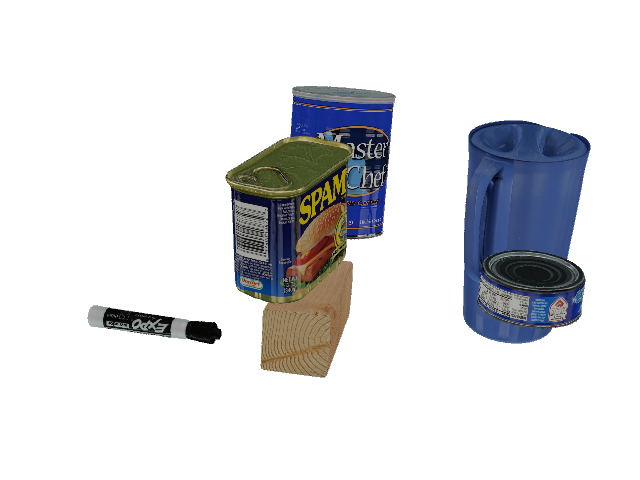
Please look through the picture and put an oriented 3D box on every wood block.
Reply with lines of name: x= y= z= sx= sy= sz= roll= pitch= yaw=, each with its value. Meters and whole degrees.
wood block: x=-0.015 y=0.100 z=1.472 sx=0.091 sy=0.090 sz=0.206 roll=6 pitch=20 yaw=8

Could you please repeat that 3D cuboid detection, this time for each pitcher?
pitcher: x=0.220 y=-0.005 z=1.220 sx=0.149 sy=0.243 sz=0.145 roll=-1 pitch=25 yaw=-6

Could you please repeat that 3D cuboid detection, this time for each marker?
marker: x=-0.143 y=0.073 z=0.919 sx=0.121 sy=0.020 sz=0.020 roll=7 pitch=2 yaw=17

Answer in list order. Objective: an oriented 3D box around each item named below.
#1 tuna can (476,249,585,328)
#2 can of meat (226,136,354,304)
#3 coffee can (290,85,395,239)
tuna can: x=0.173 y=0.038 z=0.876 sx=0.086 sy=0.034 sz=0.086 roll=2 pitch=22 yaw=-1
can of meat: x=-0.020 y=-0.015 z=0.734 sx=0.058 sy=0.084 sz=0.101 roll=13 pitch=28 yaw=24
coffee can: x=0.018 y=-0.080 z=1.074 sx=0.103 sy=0.140 sz=0.103 roll=4 pitch=12 yaw=-1
